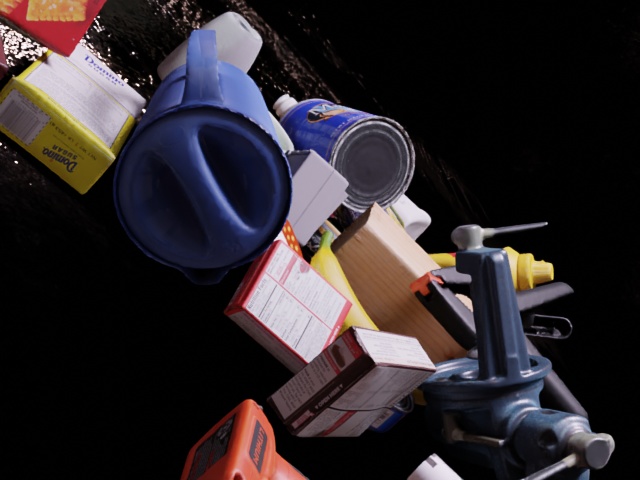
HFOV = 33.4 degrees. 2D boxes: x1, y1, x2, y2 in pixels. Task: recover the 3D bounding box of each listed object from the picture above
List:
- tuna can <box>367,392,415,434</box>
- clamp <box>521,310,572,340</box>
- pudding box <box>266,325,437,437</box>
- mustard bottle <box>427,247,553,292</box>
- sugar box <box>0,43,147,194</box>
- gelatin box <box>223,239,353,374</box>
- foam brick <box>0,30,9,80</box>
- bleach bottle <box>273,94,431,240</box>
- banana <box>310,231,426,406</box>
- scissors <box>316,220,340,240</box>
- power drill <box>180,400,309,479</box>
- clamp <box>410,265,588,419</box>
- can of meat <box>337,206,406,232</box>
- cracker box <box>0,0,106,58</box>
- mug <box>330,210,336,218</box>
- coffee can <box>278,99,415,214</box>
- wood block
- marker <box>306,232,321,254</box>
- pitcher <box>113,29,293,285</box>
[{"bbox_3d":[0.040,0.123,0.912,0.086,0.034,0.086,42,16,-15],"label":"tuna can"},{"bbox_3d":[0.190,0.090,1.182,0.172,0.039,0.120,1,-16,43],"label":"clamp"},{"bbox_3d":[0.027,0.109,0.806,0.039,0.090,0.113,54,18,24],"label":"pudding box"},{"bbox_3d":[0.154,0.039,1.153,0.096,0.192,0.058,6,82,-69],"label":"mustard bottle"},{"bbox_3d":[-0.196,-0.105,0.847,0.093,0.048,0.176,41,13,-14],"label":"sugar box"},{"bbox_3d":[-0.025,0.055,0.852,0.089,0.030,0.073,42,54,-20],"label":"gelatin box"},{"bbox_3d":[-0.255,-0.131,0.741,0.051,0.053,0.078,33,20,-39],"label":"foam brick"},{"bbox_3d":[0.032,-0.094,1.397,0.251,0.068,0.102,48,14,16],"label":"bleach bottle"},{"bbox_3d":[0.045,0.083,0.984,0.069,0.037,0.198,-33,88,-35],"label":"banana"},{"bbox_3d":[-0.029,-0.038,1.172,0.201,0.016,0.096,43,13,-12],"label":"scissors"},{"bbox_3d":[0.001,0.190,0.601,0.187,0.057,0.184,46,12,-12],"label":"power drill"},{"bbox_3d":[0.178,0.072,1.031,0.209,0.036,0.164,31,44,-20],"label":"clamp"},{"bbox_3d":[0.072,-0.004,1.255,0.102,0.057,0.084,52,10,-40],"label":"can of meat"},{"bbox_3d":[-0.285,-0.236,0.806,0.213,0.072,0.164,33,0,-41],"label":"cracker box"},{"bbox_3d":[0.021,-0.079,1.287,0.117,0.081,0.093,45,15,-2],"label":"mug"},{"bbox_3d":[0.023,-0.093,1.152,0.102,0.103,0.140,37,-4,-30],"label":"coffee can"},{"bbox_3d":[0.092,0.072,1.073,0.206,0.091,0.090,45,16,-6],"label":"wood block"},{"bbox_3d":[-0.007,0.001,1.126,0.121,0.020,0.020,44,15,-6],"label":"marker"},{"bbox_3d":[-0.095,-0.086,0.892,0.145,0.149,0.243,42,13,-18],"label":"pitcher"}]
